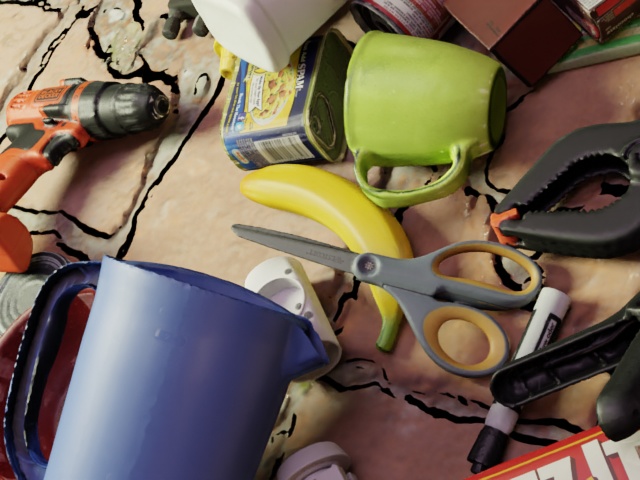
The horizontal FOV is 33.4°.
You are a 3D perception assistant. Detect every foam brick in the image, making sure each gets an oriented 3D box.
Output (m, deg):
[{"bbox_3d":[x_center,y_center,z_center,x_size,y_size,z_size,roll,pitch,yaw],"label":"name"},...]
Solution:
[{"bbox_3d":[0.133,-0.154,0.743,0.053,0.051,0.078,-46,40,16],"label":"foam brick"}]

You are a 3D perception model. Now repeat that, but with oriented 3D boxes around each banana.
[{"bbox_3d":[0.011,-0.009,0.744,0.069,0.037,0.198,-41,49,0],"label":"banana"}]

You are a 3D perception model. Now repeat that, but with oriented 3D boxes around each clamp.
[{"bbox_3d":[0.209,-0.037,0.645,0.210,0.036,0.164,-28,51,8],"label":"clamp"},{"bbox_3d":[0.182,0.051,0.566,0.171,0.039,0.120,-31,16,-7],"label":"clamp"}]

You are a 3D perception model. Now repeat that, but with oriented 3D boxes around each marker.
[{"bbox_3d":[0.118,0.085,0.635,0.020,0.020,0.121,16,71,36],"label":"marker"}]

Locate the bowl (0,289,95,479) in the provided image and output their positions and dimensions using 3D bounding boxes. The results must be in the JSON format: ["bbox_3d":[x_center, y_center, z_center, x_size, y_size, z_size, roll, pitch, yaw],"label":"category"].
[{"bbox_3d":[-0.171,0.113,0.763,0.162,0.055,0.162,-15,55,22],"label":"bowl"}]

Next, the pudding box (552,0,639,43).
[{"bbox_3d":[0.195,-0.200,0.735,0.090,0.039,0.113,-37,50,6],"label":"pudding box"}]

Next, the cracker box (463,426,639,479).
[{"bbox_3d":[0.134,0.208,0.514,0.164,0.072,0.214,-25,51,14],"label":"cracker box"}]

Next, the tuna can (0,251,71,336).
[{"bbox_3d":[-0.221,0.053,0.845,0.086,0.033,0.086,-15,55,22],"label":"tuna can"}]

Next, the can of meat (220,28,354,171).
[{"bbox_3d":[-0.023,-0.104,0.812,0.084,0.057,0.102,-6,58,30],"label":"can of meat"}]

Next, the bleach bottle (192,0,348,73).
[{"bbox_3d":[0.024,-0.235,0.807,0.250,0.068,0.103,-42,40,-11],"label":"bleach bottle"}]

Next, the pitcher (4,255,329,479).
[{"bbox_3d":[-0.111,0.134,0.639,0.149,0.144,0.243,13,84,60],"label":"pitcher"}]

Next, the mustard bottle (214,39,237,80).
[{"bbox_3d":[-0.048,-0.217,0.895,0.096,0.058,0.191,1,62,31],"label":"mustard bottle"}]

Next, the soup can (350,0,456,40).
[{"bbox_3d":[0.081,-0.189,0.795,0.102,0.068,0.069,-48,50,-5],"label":"soup can"}]

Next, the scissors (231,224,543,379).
[{"bbox_3d":[0.037,0.037,0.674,0.202,0.016,0.096,1,72,9],"label":"scissors"}]

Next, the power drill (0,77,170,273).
[{"bbox_3d":[-0.227,-0.059,0.883,0.185,0.057,0.187,0,48,39],"label":"power drill"}]
